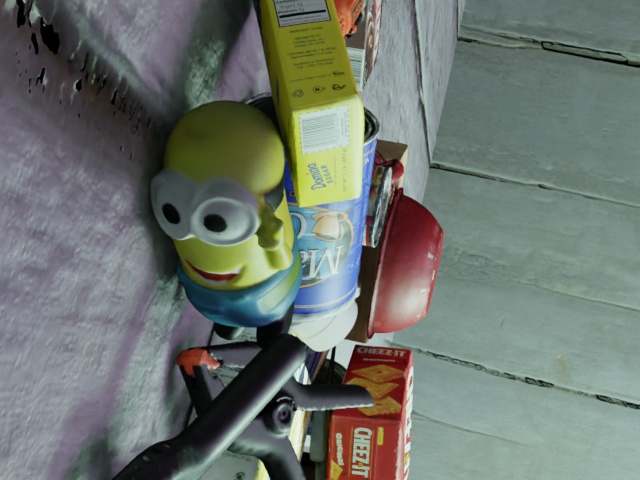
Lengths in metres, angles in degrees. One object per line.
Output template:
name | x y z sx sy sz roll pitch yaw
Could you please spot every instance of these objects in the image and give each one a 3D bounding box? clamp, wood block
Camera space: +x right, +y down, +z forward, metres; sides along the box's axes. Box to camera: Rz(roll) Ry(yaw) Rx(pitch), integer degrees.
clamp | -0.028 0.120 0.770 0.171 0.039 0.120 51 49 -27
clamp | -0.094 0.153 0.634 0.209 0.036 0.165 -35 158 -55
wood block | 0.032 -0.004 1.162 0.090 0.090 0.206 -55 155 -71

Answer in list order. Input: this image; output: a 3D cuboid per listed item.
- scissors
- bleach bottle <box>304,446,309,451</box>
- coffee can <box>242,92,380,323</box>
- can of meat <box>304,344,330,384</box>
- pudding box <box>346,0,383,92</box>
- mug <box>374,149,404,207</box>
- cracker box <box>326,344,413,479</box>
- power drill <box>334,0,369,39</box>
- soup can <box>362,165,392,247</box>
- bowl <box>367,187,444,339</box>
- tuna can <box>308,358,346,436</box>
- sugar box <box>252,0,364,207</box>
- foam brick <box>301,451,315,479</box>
scissors | 0.007 0.181 1.077 0.201 0.016 0.096 -69 159 -73
bleach bottle | -0.020 0.310 1.217 0.068 0.102 0.250 -48 -177 20
coffee can | -0.015 -0.026 0.781 0.102 0.103 0.140 -63 162 -59
can of meat | -0.013 0.098 1.077 0.102 0.057 0.084 -49 162 -70
pudding box | 0.039 -0.220 1.082 0.090 0.039 0.113 -65 164 -55
mug | 0.027 -0.045 1.015 0.093 0.117 0.081 63 28 -15
cracker box | 0.052 0.214 1.058 0.213 0.072 0.164 -55 149 -75
power drill | 0.010 -0.153 0.934 0.184 0.057 0.188 -62 159 -50
soup can | 0.003 -0.037 0.884 0.068 0.102 0.068 12 90 -81
bowl | 0.092 0.029 1.102 0.162 0.055 0.162 12 90 -81
tuna can | -0.003 0.173 1.186 0.034 0.086 0.086 90 15 -48
sugar box | -0.012 -0.118 0.658 0.093 0.048 0.176 88 -12 -55
foam brick | -0.037 0.243 1.089 0.053 0.078 0.051 -13 116 -78
